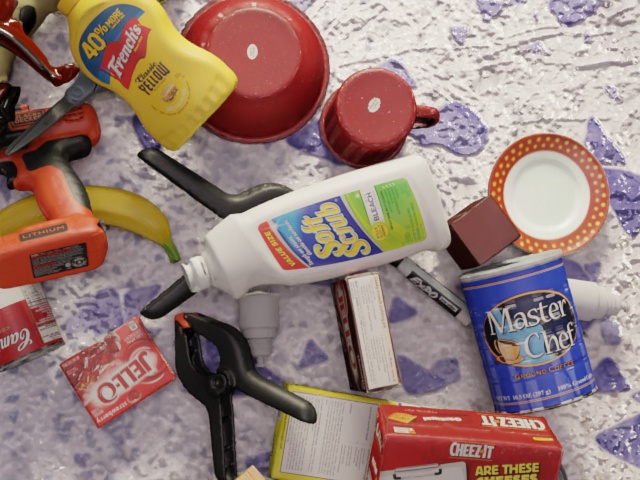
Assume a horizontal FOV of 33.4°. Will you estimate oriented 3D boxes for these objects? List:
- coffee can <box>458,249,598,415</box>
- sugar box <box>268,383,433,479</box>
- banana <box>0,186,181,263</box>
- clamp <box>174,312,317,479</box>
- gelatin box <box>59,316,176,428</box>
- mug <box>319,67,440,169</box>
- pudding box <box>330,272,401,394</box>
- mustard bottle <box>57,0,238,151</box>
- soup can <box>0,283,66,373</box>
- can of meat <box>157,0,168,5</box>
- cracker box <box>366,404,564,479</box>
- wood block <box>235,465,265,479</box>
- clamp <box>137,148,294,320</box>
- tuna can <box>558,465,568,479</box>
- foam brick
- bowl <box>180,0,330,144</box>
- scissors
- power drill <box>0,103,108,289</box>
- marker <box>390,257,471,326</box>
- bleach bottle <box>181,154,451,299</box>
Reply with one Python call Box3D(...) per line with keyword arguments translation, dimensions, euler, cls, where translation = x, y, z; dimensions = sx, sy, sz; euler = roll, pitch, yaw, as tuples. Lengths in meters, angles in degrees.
Box3D(translation=(0.202, 0.089, 1.041), dimensions=(0.102, 0.103, 0.140), euler=(-15, 89, -8), cls="coffee can")
Box3D(translation=(0.044, 0.199, 1.046), dimensions=(0.176, 0.048, 0.093), euler=(11, 84, -8), cls="sugar box")
Box3D(translation=(-0.232, -0.020, 1.042), dimensions=(0.197, 0.037, 0.069), euler=(5, 82, -6), cls="banana")
Box3D(translation=(-0.079, 0.136, 1.020), dimensions=(0.120, 0.039, 0.171), euler=(-29, 78, 13), cls="clamp")
Box3D(translation=(-0.195, 0.128, 1.034), dimensions=(0.089, 0.030, 0.073), euler=(-32, 88, -8), cls="gelatin box")
Box3D(translation=(0.062, -0.123, 1.063), dimensions=(0.117, 0.081, 0.093), euler=(2, 84, -6), cls="mug")
Box3D(translation=(0.043, 0.090, 1.034), dimensions=(0.039, 0.090, 0.113), euler=(-12, 86, -9), cls="pudding box")
Box3D(translation=(-0.176, -0.180, 1.003), dimensions=(0.191, 0.058, 0.096), euler=(43, 108, -10), cls="mustard bottle")
Box3D(translation=(-0.292, 0.066, 1.011), dimensions=(0.068, 0.068, 0.102), euler=(-23, 87, -8), cls="soup can")
Box3D(translation=(-0.167, -0.288, 1.047), dimensions=(0.057, 0.102, 0.084), euler=(-40, 91, -10), cls="can of meat")
Box3D(translation=(0.121, 0.265, 0.996), dimensions=(0.164, 0.072, 0.214), euler=(5, 108, -6), cls="cracker box")
Box3D(translation=(-0.040, 0.320, 0.956), dimensions=(0.090, 0.090, 0.206), euler=(-42, 84, 22), cls="wood block")
Box3D(translation=(-0.082, 0.002, 1.046), dimensions=(0.209, 0.036, 0.164), euler=(5, 94, -16), cls="clamp")
Box3D(translation=(0.203, 0.246, 1.063), dimensions=(0.086, 0.034, 0.086), euler=(1, 84, -6), cls="tuna can")
Box3D(translation=(0.155, -0.006, 1.063), dimensions=(0.053, 0.078, 0.051), euler=(-35, 90, -9), cls="foam brick")
Box3D(translation=(-0.067, -0.180, 1.069), dimensions=(0.162, 0.055, 0.162), euler=(1, 83, -6), cls="bowl")
Box3D(translation=(-0.242, -0.157, 1.032), dimensions=(0.201, 0.016, 0.096), euler=(-32, 75, -32), cls="scissors")
Box3D(translation=(-0.282, -0.047, 0.989), dimensions=(0.184, 0.057, 0.188), euler=(-14, 55, -13), cls="power drill")
Box3D(translation=(0.107, 0.042, 1.082), dimensions=(0.121, 0.020, 0.020), euler=(39, 81, -1), cls="marker")
Box3D(translation=(-0.007, 0.001, 1.017), dimensions=(0.250, 0.068, 0.102), euler=(-20, 99, -14), cls="bleach bottle")
